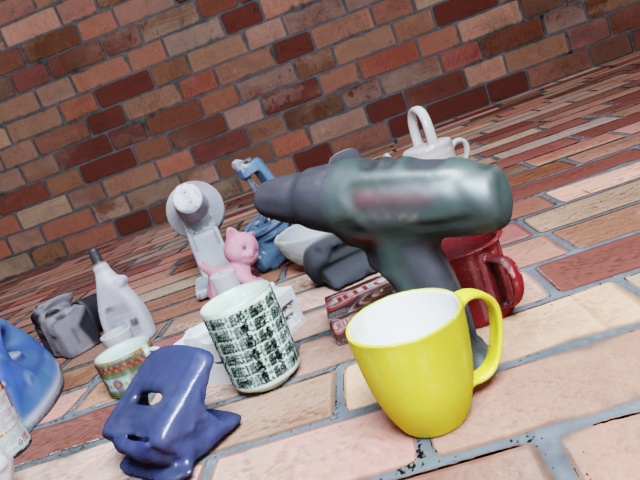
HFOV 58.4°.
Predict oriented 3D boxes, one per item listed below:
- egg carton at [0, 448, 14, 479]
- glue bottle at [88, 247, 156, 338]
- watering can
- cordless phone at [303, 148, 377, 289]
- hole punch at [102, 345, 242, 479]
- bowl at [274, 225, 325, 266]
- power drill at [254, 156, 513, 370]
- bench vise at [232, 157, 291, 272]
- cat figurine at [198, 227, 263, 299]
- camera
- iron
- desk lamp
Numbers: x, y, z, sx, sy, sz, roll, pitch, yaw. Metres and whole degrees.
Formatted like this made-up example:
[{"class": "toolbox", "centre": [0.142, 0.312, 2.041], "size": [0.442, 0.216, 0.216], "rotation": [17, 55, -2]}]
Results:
[{"class": "egg carton", "centre": [-0.371, 0.253, 0.538], "size": [0.150, 0.069, 0.107], "rotation": [-23, 12, -12]}, {"class": "glue bottle", "centre": [-0.337, 0.092, 0.940], "size": [0.078, 0.173, 0.037], "rotation": [-19, 12, 6]}, {"class": "watering can", "centre": [0.207, -0.166, 1.125], "size": [0.173, 0.194, 0.100], "rotation": [-27, 14, -26]}, {"class": "cordless phone", "centre": [0.028, -0.033, 0.859], "size": [0.148, 0.185, 0.094], "rotation": [-25, 13, -20]}, {"class": "hole punch", "centre": [-0.144, 0.158, 0.532], "size": [0.108, 0.091, 0.101], "rotation": [-10, 16, 40]}, {"class": "bowl", "centre": [0.009, 0.004, 0.995], "size": [0.167, 0.075, 0.167], "rotation": [-19, 12, 5]}, {"class": "power drill", "centre": [0.062, 0.023, 0.503], "size": [0.228, 0.208, 0.076], "rotation": [-13, 15, 32]}, {"class": "bench vise", "centre": [-0.082, -0.071, 1.125], "size": [0.121, 0.220, 0.208], "rotation": [-10, 16, 41]}, {"class": "cat figurine", "centre": [-0.155, 0.036, 1.016], "size": [0.128, 0.118, 0.067], "rotation": [-26, 13, -24]}, {"class": "camera", "centre": [-0.452, 0.144, 1.072], "size": [0.137, 0.101, 0.142], "rotation": [-30, 16, -39]}, {"class": "iron", "centre": [-0.454, 0.179, 0.826], "size": [0.119, 0.141, 0.257], "rotation": [-26, 14, -25]}, {"class": "desk lamp", "centre": [-0.228, -0.014, 1.129], "size": [0.118, 0.214, 0.203], "rotation": [-22, 12, -8]}]
